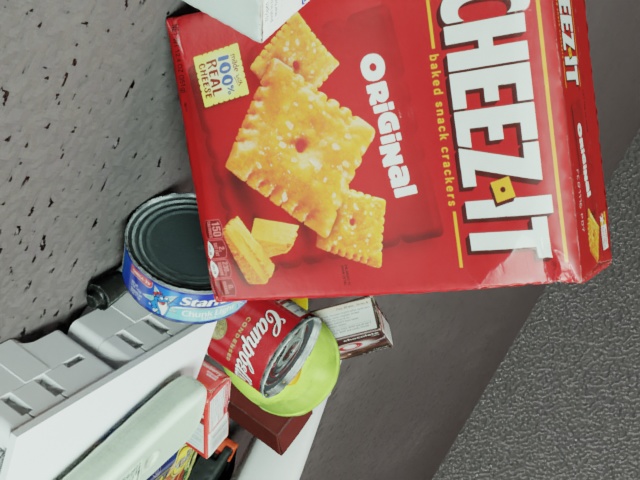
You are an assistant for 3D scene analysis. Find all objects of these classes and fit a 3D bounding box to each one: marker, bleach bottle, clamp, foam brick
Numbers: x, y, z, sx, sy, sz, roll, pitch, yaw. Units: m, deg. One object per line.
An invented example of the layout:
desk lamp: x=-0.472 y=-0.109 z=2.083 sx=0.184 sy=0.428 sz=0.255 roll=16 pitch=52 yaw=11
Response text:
marker: x=-0.109 y=0.012 z=0.701 sx=0.120 sy=0.020 sz=0.020 roll=-38 pitch=153 yaw=-47
bleach bottle: x=-0.033 y=0.186 z=1.052 sx=0.103 sy=0.068 sz=0.250 roll=120 pitch=-5 yaw=-61
clamp: x=-0.128 y=0.270 z=1.037 sx=0.120 sy=0.039 sz=0.172 roll=-43 pitch=153 yaw=-67
foam brick: x=-0.051 y=0.149 z=0.981 sx=0.051 sy=0.078 sz=0.053 roll=-48 pitch=160 yaw=-23

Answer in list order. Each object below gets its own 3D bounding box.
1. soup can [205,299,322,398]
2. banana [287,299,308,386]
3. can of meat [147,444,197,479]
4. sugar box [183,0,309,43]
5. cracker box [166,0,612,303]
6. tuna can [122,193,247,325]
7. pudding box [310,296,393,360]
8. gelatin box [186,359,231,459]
soup can: x=-0.059 y=0.057 z=0.767 sx=0.068 sy=0.102 sz=0.068 roll=-48 pitch=160 yaw=-25
banana: x=-0.015 y=0.034 z=0.877 sx=0.037 sy=0.069 sz=0.197 roll=-30 pitch=-160 yaw=31
can of meat: x=-0.145 y=0.188 z=0.836 sx=0.083 sy=0.057 sz=0.102 roll=-33 pitch=150 yaw=-58
sugar box: x=-0.011 y=-0.178 z=0.526 sx=0.176 sy=0.093 sz=0.048 roll=-47 pitch=158 yaw=-31
cracker box: x=0.033 y=-0.054 z=0.564 sx=0.072 sy=0.214 sz=0.164 roll=-20 pitch=104 yaw=-61
tuna can: x=-0.080 y=0.011 z=0.666 sx=0.086 sy=0.086 sz=0.034 roll=-41 pitch=157 yaw=-42
pudding box: x=0.007 y=0.091 z=1.006 sx=0.113 sy=0.039 sz=0.090 roll=-17 pitch=163 yaw=7
gelatin box: x=-0.103 y=0.113 z=0.793 sx=0.030 sy=0.073 sz=0.089 roll=-46 pitch=158 yaw=-34
